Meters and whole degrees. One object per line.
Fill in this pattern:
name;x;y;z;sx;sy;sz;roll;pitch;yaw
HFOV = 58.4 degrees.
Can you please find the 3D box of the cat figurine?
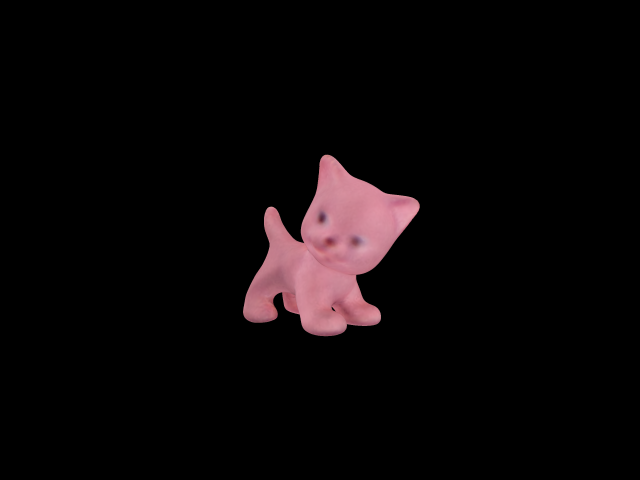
cat figurine;0.004;0.001;0.400;0.127;0.118;0.067;2;3;43
